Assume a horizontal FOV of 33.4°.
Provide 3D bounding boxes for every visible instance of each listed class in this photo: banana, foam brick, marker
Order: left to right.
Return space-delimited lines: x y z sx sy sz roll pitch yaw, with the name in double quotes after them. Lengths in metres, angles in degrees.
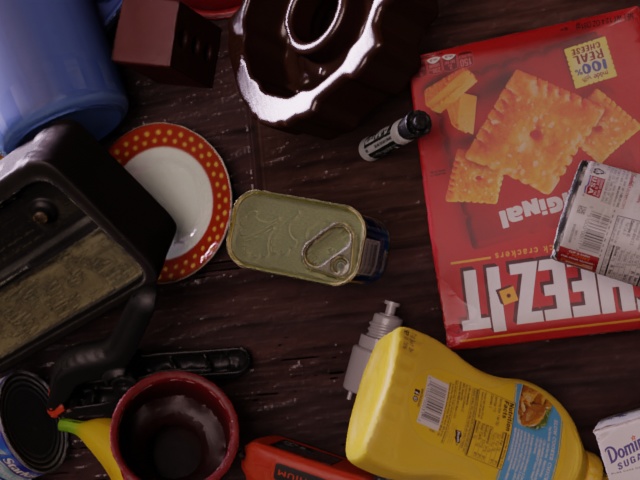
-0.145 0.221 0.847 0.070 0.037 0.198 -32 75 32 "banana"
-0.120 -0.155 0.843 0.051 0.078 0.053 9 89 20 "foam brick"
0.053 -0.074 0.760 0.020 0.121 0.020 1 86 -13 "marker"

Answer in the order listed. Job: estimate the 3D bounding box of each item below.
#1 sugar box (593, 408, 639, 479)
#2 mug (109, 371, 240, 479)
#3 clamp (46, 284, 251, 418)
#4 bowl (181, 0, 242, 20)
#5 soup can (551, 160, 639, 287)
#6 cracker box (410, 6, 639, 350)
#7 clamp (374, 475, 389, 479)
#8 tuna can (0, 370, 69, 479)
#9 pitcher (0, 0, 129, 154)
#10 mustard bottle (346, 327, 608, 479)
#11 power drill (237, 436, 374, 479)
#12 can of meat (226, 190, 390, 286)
0.225 0.199 0.691 0.048 0.093 0.176 -21 79 16 "sugar box"
-0.115 0.164 0.794 0.093 0.081 0.117 25 63 3 "mug"
-0.153 0.091 0.824 0.172 0.120 0.039 -22 39 17 "clamp"
-0.088 -0.262 0.852 0.162 0.055 0.162 -2 85 19 "bowl"
0.201 -0.004 0.655 0.102 0.068 0.068 18 92 15 "soup can"
0.157 -0.038 0.743 0.164 0.072 0.214 -9 84 18 "cracker box"
0.092 0.199 0.749 0.164 0.036 0.210 11 76 -12 "clamp"
-0.241 0.150 0.856 0.034 0.086 0.086 -23 79 17 "tuna can"
-0.235 -0.196 0.864 0.149 0.144 0.243 -28 79 25 "pitcher"
0.117 0.137 0.721 0.191 0.058 0.096 24 63 -12 "mustard bottle"
-0.014 0.252 0.786 0.184 0.057 0.187 17 90 16 "power drill"
-0.005 0.001 0.788 0.102 0.083 0.057 10 89 19 "can of meat"
